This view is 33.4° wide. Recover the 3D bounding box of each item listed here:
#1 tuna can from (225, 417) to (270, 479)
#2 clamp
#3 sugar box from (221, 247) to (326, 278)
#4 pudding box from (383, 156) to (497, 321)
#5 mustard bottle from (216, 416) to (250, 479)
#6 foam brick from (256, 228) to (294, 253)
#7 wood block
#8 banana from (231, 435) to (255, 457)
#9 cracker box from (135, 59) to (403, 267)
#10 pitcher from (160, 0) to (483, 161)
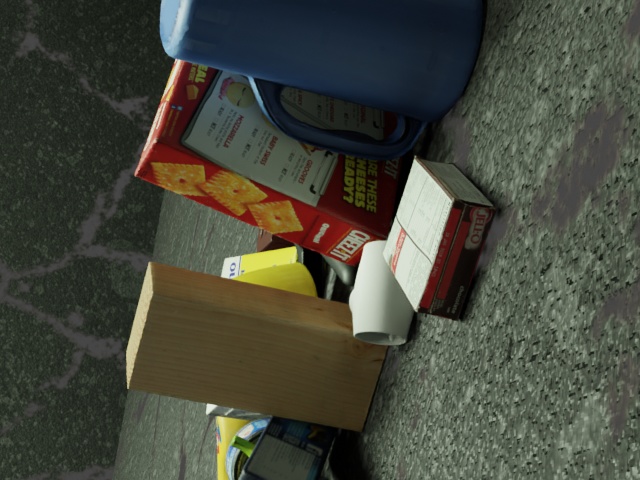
[{"bbox_3d":[-0.047,0.218,1.035,0.034,0.086,0.086,-155,78,-74],"label":"tuna can"},{"bbox_3d":[-0.007,0.001,1.096,0.165,0.036,0.210,116,147,-49],"label":"clamp"},{"bbox_3d":[-0.061,0.062,1.216,0.177,0.048,0.093,-9,67,55],"label":"sugar box"},{"bbox_3d":[0.087,-0.004,0.795,0.113,0.039,0.090,-117,42,-66],"label":"pudding box"},{"bbox_3d":[-0.085,0.215,1.147,0.096,0.058,0.192,-81,-9,-76],"label":"mustard bottle"},{"bbox_3d":[-0.041,-0.009,1.275,0.078,0.051,0.053,139,141,-67],"label":"foam brick"},{"bbox_3d":[-0.057,0.092,0.931,0.090,0.206,0.091,-123,47,-71],"label":"wood block"},{"bbox_3d":[-0.026,0.255,0.949,0.198,0.069,0.037,61,138,47],"label":"banana"},{"bbox_3d":[-0.035,-0.092,0.938,0.072,0.213,0.164,-45,27,53],"label":"cracker box"},{"bbox_3d":[-0.003,-0.169,0.868,0.145,0.242,0.149,126,147,-54],"label":"pitcher"}]
